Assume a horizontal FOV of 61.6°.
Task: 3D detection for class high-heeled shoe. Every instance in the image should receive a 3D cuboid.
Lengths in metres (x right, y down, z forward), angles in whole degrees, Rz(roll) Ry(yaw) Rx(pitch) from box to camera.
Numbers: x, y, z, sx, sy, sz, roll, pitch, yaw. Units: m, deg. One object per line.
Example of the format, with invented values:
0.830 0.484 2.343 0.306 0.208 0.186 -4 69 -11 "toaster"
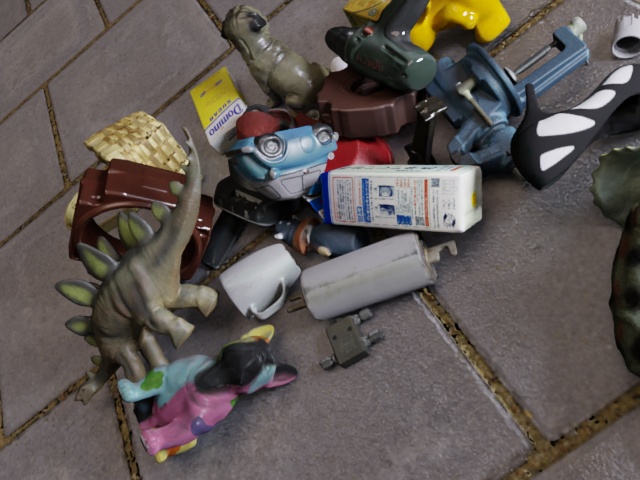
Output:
0.336 -0.119 0.613 0.249 0.086 0.145 1 64 -4 "high-heeled shoe"

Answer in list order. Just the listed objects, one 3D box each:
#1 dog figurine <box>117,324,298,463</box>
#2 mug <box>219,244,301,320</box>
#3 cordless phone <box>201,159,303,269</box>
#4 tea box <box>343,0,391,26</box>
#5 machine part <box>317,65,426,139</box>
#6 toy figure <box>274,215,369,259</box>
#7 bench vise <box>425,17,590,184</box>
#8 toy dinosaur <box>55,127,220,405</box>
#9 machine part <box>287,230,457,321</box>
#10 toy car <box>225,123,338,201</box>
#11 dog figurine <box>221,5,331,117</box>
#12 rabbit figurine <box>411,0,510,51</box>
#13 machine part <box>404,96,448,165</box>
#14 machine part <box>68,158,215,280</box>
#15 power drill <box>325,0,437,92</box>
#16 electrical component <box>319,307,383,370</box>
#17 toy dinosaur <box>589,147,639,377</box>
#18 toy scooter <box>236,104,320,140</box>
-0.146 0.202 0.734 0.219 0.191 0.108 -23 68 -19 "dog figurine"
-0.080 0.060 0.788 0.107 0.080 0.110 -38 37 -4 "mug"
-0.126 -0.027 0.880 0.147 0.088 0.184 25 88 37 "cordless phone"
0.137 -0.437 0.959 0.169 0.068 0.098 -48 51 -1 "tea box"
0.080 -0.226 0.841 0.179 0.055 0.179 -10 42 9 "machine part"
-0.003 -0.003 0.795 0.155 0.064 0.057 6 105 38 "toy figure"
0.262 -0.196 0.720 0.240 0.128 0.224 -37 54 12 "bench vise"
-0.253 0.069 0.758 0.471 0.198 0.105 -51 4 20 "toy dinosaur"
0.063 0.048 0.716 0.243 0.079 0.079 -22 54 18 "machine part"
-0.050 -0.109 0.781 0.162 0.102 0.109 -16 13 -26 "toy car"
-0.068 -0.308 0.925 0.173 0.190 0.121 17 73 34 "dog figurine"
0.187 -0.354 0.848 0.173 0.162 0.122 -29 63 35 "rabbit figurine"
0.144 -0.133 0.741 0.039 0.138 0.084 -7 54 -4 "machine part"
-0.281 -0.018 0.847 0.201 0.201 0.087 124 150 -41 "machine part"
0.099 -0.331 0.767 0.232 0.086 0.207 53 126 38 "power drill"
0.035 0.133 0.718 0.094 0.021 0.063 -33 52 10 "electrical component"
0.343 0.052 0.521 0.131 0.192 0.404 9 82 4 "toy dinosaur"
-0.076 -0.169 0.924 0.184 0.075 0.135 3 65 26 "toy scooter"
